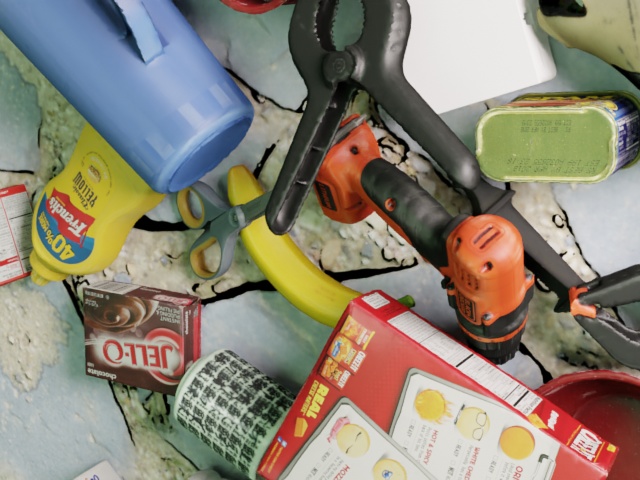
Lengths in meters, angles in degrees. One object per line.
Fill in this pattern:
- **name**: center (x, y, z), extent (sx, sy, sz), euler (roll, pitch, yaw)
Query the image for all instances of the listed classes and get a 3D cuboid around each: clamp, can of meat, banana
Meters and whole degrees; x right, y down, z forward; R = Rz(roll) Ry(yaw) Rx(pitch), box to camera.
- **clamp**: center (0.032, -0.112, 0.727), extent (0.165, 0.036, 0.210), euler (-5, 82, 33)
- **can of meat**: center (0.167, -0.071, 0.742), extent (0.102, 0.083, 0.057), euler (3, 103, 28)
- **banana**: center (-0.014, 0.018, 0.893), extent (0.198, 0.037, 0.070), euler (38, 99, 14)
- **clamp**: center (0.258, 0.069, 0.739), extent (0.171, 0.039, 0.120), euler (4, 102, 12)

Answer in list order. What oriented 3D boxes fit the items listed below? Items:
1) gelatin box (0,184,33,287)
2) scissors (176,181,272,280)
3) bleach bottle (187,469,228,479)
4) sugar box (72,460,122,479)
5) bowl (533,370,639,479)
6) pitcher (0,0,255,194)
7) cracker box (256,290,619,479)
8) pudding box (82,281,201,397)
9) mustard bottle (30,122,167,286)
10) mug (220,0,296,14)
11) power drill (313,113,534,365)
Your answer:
- **gelatin box**: center (-0.304, -0.003, 1.020), extent (0.030, 0.073, 0.089), euler (-12, 97, 29)
- **scissors**: center (-0.076, -0.033, 0.880), extent (0.096, 0.016, 0.202), euler (63, 146, 16)
- **bleach bottle**: center (-0.005, 0.273, 0.935), extent (0.251, 0.068, 0.102), euler (4, 106, 25)
- **sugar box**: center (-0.191, 0.306, 1.025), extent (0.176, 0.093, 0.048), euler (48, 119, 11)
- **bowl**: center (0.219, 0.165, 0.789), extent (0.162, 0.055, 0.162), euler (7, 106, 27)
- **pitcher**: center (-0.166, -0.162, 0.870), extent (0.145, 0.149, 0.243), euler (-44, 84, 24)
- **cracker box**: center (0.082, 0.161, 0.783), extent (0.214, 0.072, 0.164), euler (33, 110, 17)
- **pudding box**: center (-0.164, 0.090, 0.987), extent (0.114, 0.039, 0.090), euler (10, 107, 26)
- **mustard bottle**: center (-0.213, -0.025, 0.974), extent (0.096, 0.058, 0.192), euler (52, 121, 17)
- **mug**: center (-0.025, -0.229, 0.808), extent (0.093, 0.081, 0.117), euler (47, 119, 10)
- **power drill**: center (0.078, 0.002, 0.792), extent (0.188, 0.057, 0.184), euler (40, 163, 27)
